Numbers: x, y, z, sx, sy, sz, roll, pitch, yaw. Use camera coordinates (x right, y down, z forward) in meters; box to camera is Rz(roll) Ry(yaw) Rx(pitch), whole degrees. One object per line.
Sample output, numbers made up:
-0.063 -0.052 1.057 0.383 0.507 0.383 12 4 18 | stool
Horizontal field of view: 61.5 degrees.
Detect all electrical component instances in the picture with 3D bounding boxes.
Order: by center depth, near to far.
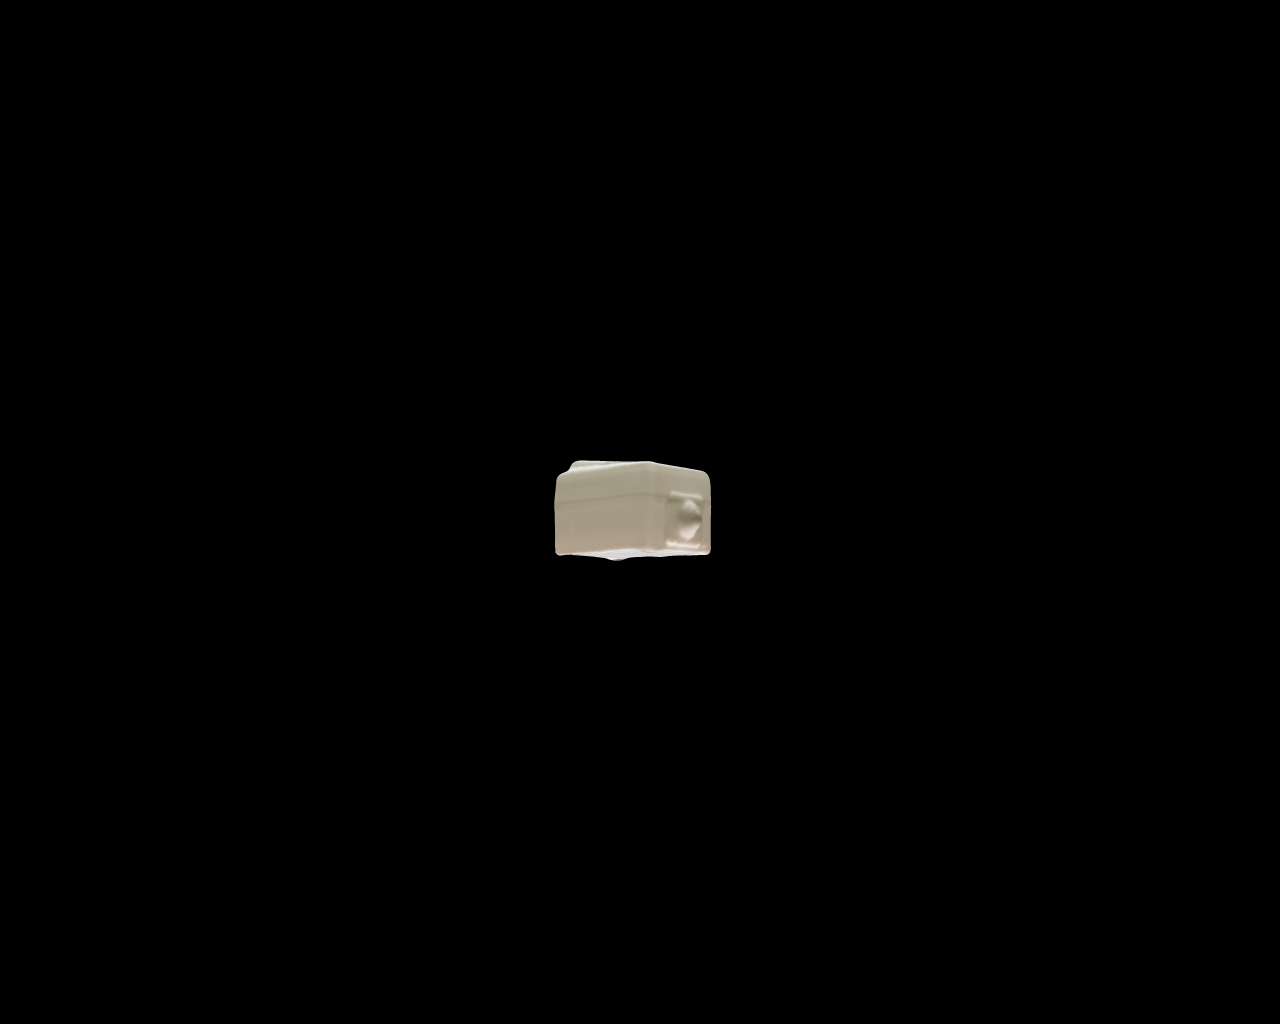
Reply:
0.001 -0.003 0.650 0.096 0.061 0.062 -5 -8 40 | electrical component
